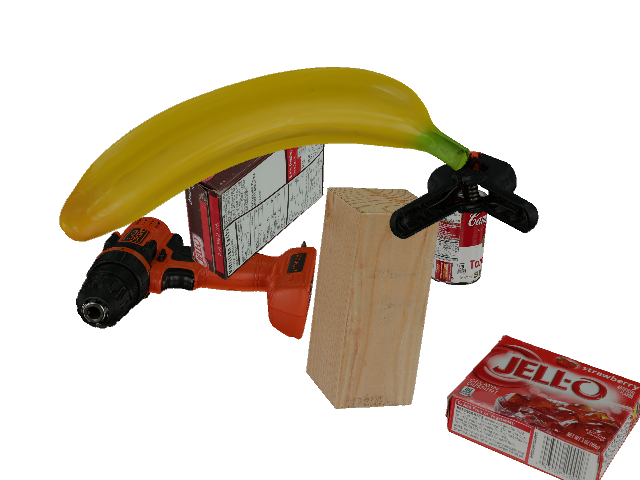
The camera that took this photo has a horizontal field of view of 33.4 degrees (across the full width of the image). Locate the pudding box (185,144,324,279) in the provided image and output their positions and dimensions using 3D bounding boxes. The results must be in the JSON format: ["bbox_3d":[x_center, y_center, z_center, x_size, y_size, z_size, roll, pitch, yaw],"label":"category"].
[{"bbox_3d":[-0.044,-0.040,0.745,0.039,0.090,0.113,34,56,24],"label":"pudding box"}]

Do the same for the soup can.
[{"bbox_3d":[0.161,-0.006,1.268,0.068,0.102,0.068,2,22,-1],"label":"soup can"}]

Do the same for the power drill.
[{"bbox_3d":[-0.101,0.035,0.915,0.187,0.057,0.184,10,22,2],"label":"power drill"}]

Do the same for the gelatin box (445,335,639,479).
[{"bbox_3d":[0.125,0.093,0.594,0.089,0.030,0.073,20,33,28],"label":"gelatin box"}]

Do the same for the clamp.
[{"bbox_3d":[0.139,-0.041,0.929,0.120,0.039,0.171,6,26,20],"label":"clamp"}]

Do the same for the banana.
[{"bbox_3d":[-0.030,-0.048,0.509,0.197,0.037,0.070,-13,46,-13],"label":"banana"}]

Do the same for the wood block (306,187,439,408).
[{"bbox_3d":[0.051,0.057,1.087,0.090,0.206,0.091,0,18,-21],"label":"wood block"}]
